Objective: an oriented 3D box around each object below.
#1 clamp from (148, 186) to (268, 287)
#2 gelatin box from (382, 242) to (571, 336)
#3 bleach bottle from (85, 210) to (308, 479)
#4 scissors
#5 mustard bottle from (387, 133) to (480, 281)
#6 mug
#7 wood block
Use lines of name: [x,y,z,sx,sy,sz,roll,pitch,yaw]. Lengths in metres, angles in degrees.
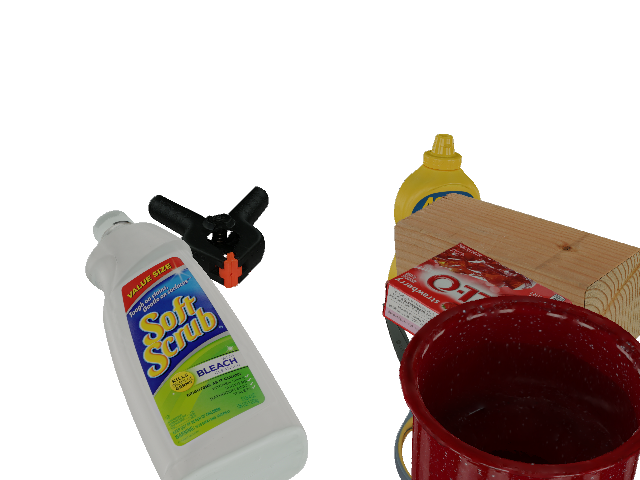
clamp: [-0.089,-0.009,1.022,0.120,0.039,0.172,-15,33,-16]
gelatin box: [0.094,0.041,0.643,0.089,0.030,0.073,30,40,35]
bleach bottle: [-0.108,0.071,0.745,0.102,0.068,0.251,-24,51,-17]
scissors: [0.097,0.117,0.841,0.096,0.016,0.201,-2,40,6]
mustard bottle: [0.127,-0.021,1.163,0.096,0.192,0.058,-3,19,-19]
mug: [0.087,0.082,0.399,0.117,0.081,0.093,5,36,9]
wood block: [0.174,0.034,0.959,0.090,0.090,0.206,-28,34,-36]
